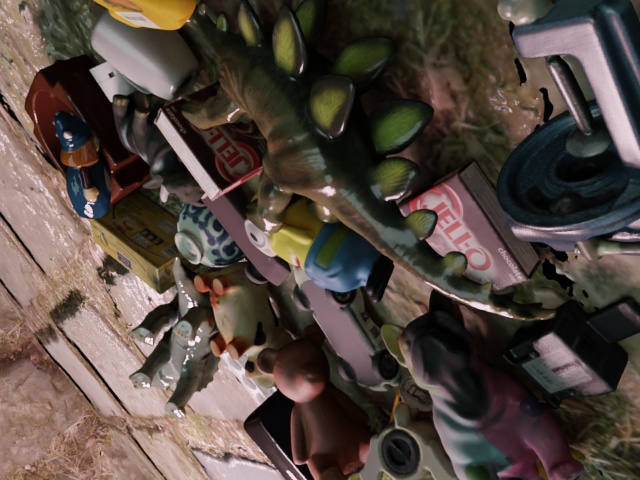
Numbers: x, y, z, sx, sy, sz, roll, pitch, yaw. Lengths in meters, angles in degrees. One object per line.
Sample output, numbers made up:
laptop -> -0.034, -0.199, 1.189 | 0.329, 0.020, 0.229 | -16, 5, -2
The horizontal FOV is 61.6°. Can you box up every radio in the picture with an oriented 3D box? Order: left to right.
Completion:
radio -> 0.006, 0.320, 0.826 | 0.229, 0.131, 0.073 | 51, 144, -1

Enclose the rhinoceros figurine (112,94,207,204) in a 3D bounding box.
rhinoceros figurine -> -0.200, -0.114, 0.671 | 0.191, 0.073, 0.112 | 40, 126, 37

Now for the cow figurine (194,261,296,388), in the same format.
cow figurine -> -0.096, 0.125, 0.790 | 0.086, 0.127, 0.194 | -4, 103, 49

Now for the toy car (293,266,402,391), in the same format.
toy car -> 0.036, 0.107, 0.676 | 0.074, 0.056, 0.201 | -17, 110, 45

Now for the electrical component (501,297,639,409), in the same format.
electrical component -> 0.229, 0.097, 0.472 | 0.075, 0.048, 0.119 | 47, 145, 3

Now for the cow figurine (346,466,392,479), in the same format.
cow figurine -> 0.063, 0.337, 0.751 | 0.098, 0.167, 0.068 | 163, 90, -84

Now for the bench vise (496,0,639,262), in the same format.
bench vise -> 0.186, -0.052, 0.311 | 0.240, 0.129, 0.224 | 47, 168, -27

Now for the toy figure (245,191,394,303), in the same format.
toy figure -> -0.001, 0.000, 0.601 | 0.180, 0.089, 0.082 | 26, 141, 17

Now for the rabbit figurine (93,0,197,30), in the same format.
rabbit figurine -> -0.139, -0.278, 0.452 | 0.163, 0.121, 0.173 | 14, 87, 37

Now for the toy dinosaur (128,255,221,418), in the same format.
toy dinosaur -> -0.218, 0.148, 0.904 | 0.131, 0.192, 0.404 | 26, 122, 1

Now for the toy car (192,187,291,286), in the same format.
toy car -> -0.103, -0.030, 0.702 | 0.202, 0.053, 0.089 | 49, 133, 8

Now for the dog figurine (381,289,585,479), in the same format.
dog figurine -> 0.158, 0.159, 0.551 | 0.219, 0.108, 0.191 | 58, -168, 26

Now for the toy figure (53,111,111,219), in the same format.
toy figure -> -0.318, -0.102, 0.719 | 0.064, 0.058, 0.154 | 23, 131, 21

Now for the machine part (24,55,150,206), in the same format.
machine part -> -0.343, -0.157, 0.814 | 0.201, 0.087, 0.201 | -20, 106, 50

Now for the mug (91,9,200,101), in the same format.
mug -> -0.200, -0.209, 0.627 | 0.107, 0.081, 0.109 | 42, 139, -4

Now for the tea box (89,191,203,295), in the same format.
tea box -> -0.283, 0.000, 0.878 | 0.170, 0.098, 0.068 | 33, 139, 24

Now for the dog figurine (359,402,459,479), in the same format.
dog figurine -> 0.149, 0.276, 0.649 | 0.121, 0.190, 0.172 | 2, 87, 38

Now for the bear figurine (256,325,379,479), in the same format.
bear figurine -> 0.004, 0.218, 0.716 | 0.195, 0.120, 0.132 | 69, 159, 1

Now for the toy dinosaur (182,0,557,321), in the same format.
toy dinosaur -> -0.002, -0.089, 0.484 | 0.471, 0.105, 0.198 | 49, 143, 13
